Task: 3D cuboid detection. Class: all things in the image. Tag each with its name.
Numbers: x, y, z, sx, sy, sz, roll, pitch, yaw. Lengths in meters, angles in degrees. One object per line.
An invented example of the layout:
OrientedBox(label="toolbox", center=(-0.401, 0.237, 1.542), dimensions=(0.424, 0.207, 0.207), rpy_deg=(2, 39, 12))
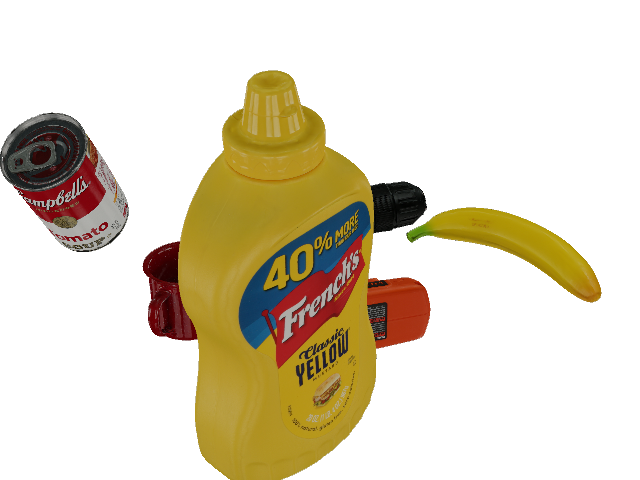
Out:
OrientedBox(label="power drill", center=(0.024, 0.015, 0.881), dimensions=(0.184, 0.057, 0.188), rpy_deg=(-12, 32, -11))
OrientedBox(label="mug", center=(-0.154, 0.064, 1.190), dimensions=(0.093, 0.081, 0.117), rpy_deg=(12, 33, 20))
OrientedBox(label="mustard bottle", center=(-0.017, 0.015, 0.464), dimensions=(0.096, 0.192, 0.058), rpy_deg=(-32, 46, -33))
OrientedBox(label="banana", center=(0.186, 0.006, 1.037), dimensions=(0.198, 0.069, 0.037), rpy_deg=(18, -28, 27))
OrientedBox(label="soup can", center=(-0.197, -0.043, 0.831), dimensions=(0.068, 0.068, 0.102), rpy_deg=(0, -28, 11))
